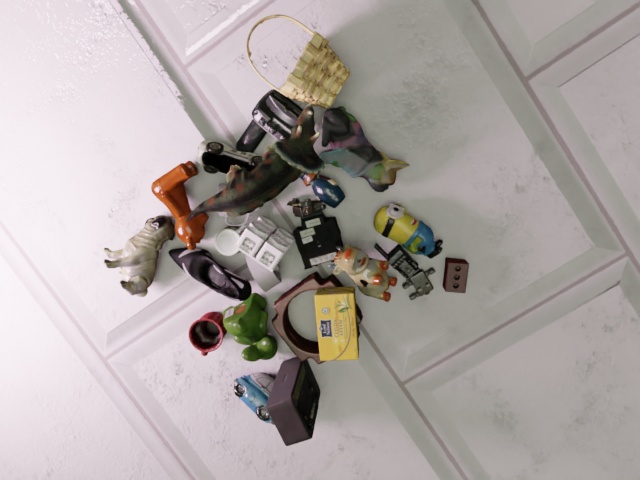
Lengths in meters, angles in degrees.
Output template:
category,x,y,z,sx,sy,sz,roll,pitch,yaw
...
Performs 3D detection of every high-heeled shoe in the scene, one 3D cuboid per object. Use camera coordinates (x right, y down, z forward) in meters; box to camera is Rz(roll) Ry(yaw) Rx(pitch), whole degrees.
category,x,y,z,sx,sy,sz,roll,pitch,yaw
high-heeled shoe,-0.288,0.090,1.368,0.249,0.145,0.086,19,101,0

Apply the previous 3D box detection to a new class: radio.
category,x,y,z,sx,sy,sz,roll,pitch,yaw
radio,-0.061,0.402,1.363,0.073,0.229,0.131,-21,102,13

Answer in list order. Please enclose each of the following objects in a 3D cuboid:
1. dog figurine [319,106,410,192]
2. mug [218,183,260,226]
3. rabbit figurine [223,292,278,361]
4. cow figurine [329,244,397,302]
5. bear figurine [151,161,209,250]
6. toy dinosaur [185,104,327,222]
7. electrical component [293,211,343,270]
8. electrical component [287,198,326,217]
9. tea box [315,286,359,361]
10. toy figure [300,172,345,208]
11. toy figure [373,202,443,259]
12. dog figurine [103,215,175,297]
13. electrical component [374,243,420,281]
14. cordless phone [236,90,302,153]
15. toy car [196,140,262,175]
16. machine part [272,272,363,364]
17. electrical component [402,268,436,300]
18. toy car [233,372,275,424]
category,x,y,z,sx,sy,sz,roll,pitch,yaw
dog figurine,0.108,-0.216,1.297,0.219,0.108,0.191,7,98,0
mug,-0.202,-0.091,1.360,0.107,0.081,0.109,-3,94,-3
rabbit figurine,-0.160,0.245,1.396,0.121,0.159,0.170,-34,111,0
cow figurine,0.105,0.075,1.320,0.127,0.194,0.085,9,66,28
bear figurine,-0.333,-0.084,1.354,0.132,0.120,0.195,-33,98,6
toy dinosaur,-0.141,-0.131,1.221,0.405,0.192,0.131,-38,102,2
electrical component,-0.003,-0.004,1.369,0.115,0.058,0.134,-14,99,6
electrical component,-0.037,-0.085,1.341,0.078,0.102,0.045,-22,103,-16
tea box,0.043,0.203,1.311,0.098,0.068,0.169,-5,101,7
toy figure,-0.007,-0.143,1.344,0.154,0.058,0.064,42,94,2
toy figure,0.216,-0.019,1.335,0.180,0.082,0.089,38,99,-5
dog figurine,-0.443,0.043,1.407,0.190,0.121,0.172,-30,131,-7
electrical component,0.193,0.042,1.352,0.048,0.075,0.119,-44,91,11
cordless phone,-0.118,-0.261,1.332,0.146,0.089,0.184,38,113,-4
toy car,-0.212,-0.191,1.349,0.202,0.056,0.073,18,126,1
machine part,-0.006,0.200,1.393,0.201,0.087,0.201,-37,94,10
electrical component,0.262,0.112,1.383,0.094,0.021,0.063,-32,96,9
toy car,-0.154,0.411,1.446,0.162,0.109,0.103,44,79,7
